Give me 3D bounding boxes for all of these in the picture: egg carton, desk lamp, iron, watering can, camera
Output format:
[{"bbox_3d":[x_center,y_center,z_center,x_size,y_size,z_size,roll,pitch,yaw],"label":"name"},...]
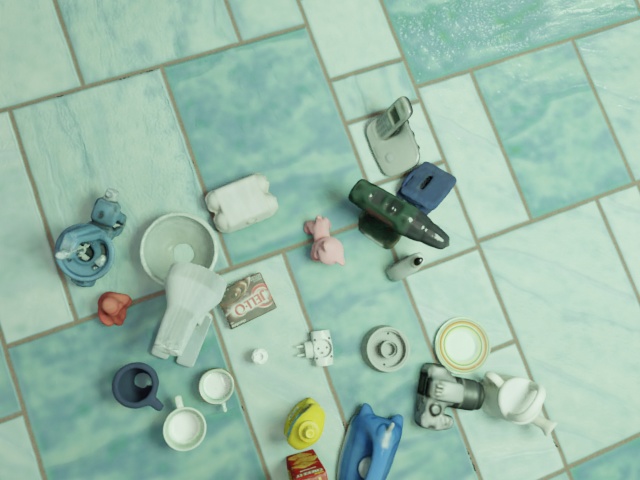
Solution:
[{"bbox_3d":[-0.175,-0.082,1.287,0.150,0.069,0.107,-24,85,-10],"label":"egg carton"},{"bbox_3d":[-0.272,0.156,1.165,0.118,0.213,0.203,19,79,-3],"label":"desk lamp"},{"bbox_3d":[0.103,0.486,1.198,0.118,0.141,0.258,19,79,-4],"label":"iron"},{"bbox_3d":[0.432,0.348,1.234,0.173,0.194,0.101,21,79,-3],"label":"watering can"},{"bbox_3d":[0.290,0.352,1.263,0.137,0.100,0.143,11,80,-5],"label":"camera"}]

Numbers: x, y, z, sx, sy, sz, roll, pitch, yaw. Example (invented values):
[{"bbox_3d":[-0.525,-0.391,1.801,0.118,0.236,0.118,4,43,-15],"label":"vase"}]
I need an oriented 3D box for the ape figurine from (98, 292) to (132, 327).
[{"bbox_3d":[-0.438,0.141,1.209,0.078,0.092,0.076,-33,86,-11],"label":"ape figurine"}]

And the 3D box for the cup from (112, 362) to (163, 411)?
[{"bbox_3d":[-0.365,0.307,1.191,0.118,0.095,0.092,42,79,1],"label":"cup"}]

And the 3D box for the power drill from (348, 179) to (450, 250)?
[{"bbox_3d":[0.160,-0.041,1.252,0.229,0.208,0.076,34,79,-1],"label":"power drill"}]

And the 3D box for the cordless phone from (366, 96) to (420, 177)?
[{"bbox_3d":[0.179,-0.235,1.296,0.094,0.185,0.147,-24,85,-10],"label":"cordless phone"}]

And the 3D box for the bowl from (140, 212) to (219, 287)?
[{"bbox_3d":[-0.303,0.027,1.252,0.167,0.074,0.167,1,81,-7],"label":"bowl"}]

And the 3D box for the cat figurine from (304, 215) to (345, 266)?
[{"bbox_3d":[0.012,0.005,1.273,0.067,0.117,0.128,-15,83,-9],"label":"cat figurine"}]

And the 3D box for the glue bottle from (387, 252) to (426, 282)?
[{"bbox_3d":[0.199,0.054,1.260,0.078,0.173,0.037,-35,87,-11],"label":"glue bottle"}]

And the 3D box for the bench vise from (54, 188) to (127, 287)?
[{"bbox_3d":[-0.478,-0.013,1.162,0.121,0.219,0.207,3,81,-6],"label":"bench vise"}]

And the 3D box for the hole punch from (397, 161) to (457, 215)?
[{"bbox_3d":[0.247,-0.123,1.335,0.101,0.091,0.109,40,79,0],"label":"hole punch"}]
